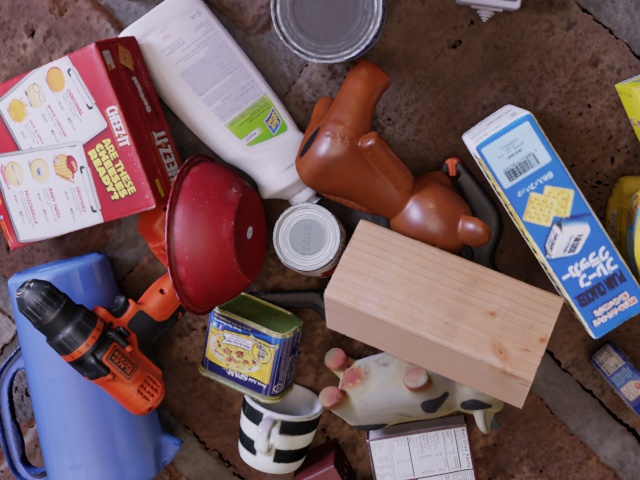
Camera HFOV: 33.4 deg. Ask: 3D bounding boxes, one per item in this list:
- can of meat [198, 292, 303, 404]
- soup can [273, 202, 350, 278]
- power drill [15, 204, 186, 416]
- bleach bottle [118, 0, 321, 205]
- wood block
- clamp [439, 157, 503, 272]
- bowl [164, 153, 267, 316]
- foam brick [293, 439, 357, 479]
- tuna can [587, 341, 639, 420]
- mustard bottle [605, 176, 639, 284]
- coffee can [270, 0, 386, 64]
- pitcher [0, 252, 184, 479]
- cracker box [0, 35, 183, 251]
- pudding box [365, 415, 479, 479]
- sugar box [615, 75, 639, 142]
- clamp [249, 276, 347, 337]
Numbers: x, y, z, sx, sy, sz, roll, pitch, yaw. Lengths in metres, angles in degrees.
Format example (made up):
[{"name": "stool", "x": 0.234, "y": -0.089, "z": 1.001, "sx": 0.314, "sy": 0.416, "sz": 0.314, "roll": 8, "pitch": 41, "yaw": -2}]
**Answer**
[{"name": "can of meat", "x": -0.072, "y": 0.110, "z": 1.117, "sx": 0.102, "sy": 0.057, "sz": 0.084, "roll": 21, "pitch": 117, "yaw": 20}, {"name": "soup can", "x": -0.007, "y": 0.001, "z": 1.055, "sx": 0.068, "sy": 0.102, "sz": 0.068, "roll": -1, "pitch": 85, "yaw": 7}, {"name": "power drill", "x": -0.193, "y": 0.054, "z": 1.068, "sx": 0.184, "sy": 0.057, "sz": 0.187, "roll": 49, "pitch": 57, "yaw": -28}, {"name": "bleach bottle", "x": -0.092, "y": -0.128, "z": 1.085, "sx": 0.102, "sy": 0.068, "sz": 0.251, "roll": -40, "pitch": 97, "yaw": -17}, {"name": "wood block", "x": 0.116, "y": 0.070, "z": 1.020, "sx": 0.206, "sy": 0.091, "sz": 0.090, "roll": 22, "pitch": 67, "yaw": 13}, {"name": "clamp", "x": 0.135, "y": 0.021, "z": 1.114, "sx": 0.165, "sy": 0.036, "sz": 0.210, "roll": -10, "pitch": 97, "yaw": 12}, {"name": "bowl", "x": -0.093, "y": -0.005, "z": 1.051, "sx": 0.055, "sy": 0.162, "sz": 0.162, "roll": 0, "pitch": 100, "yaw": 19}, {"name": "foam brick", "x": 0.006, "y": 0.259, "z": 1.147, "sx": 0.051, "sy": 0.078, "sz": 0.053, "roll": -28, "pitch": 99, "yaw": 7}, {"name": "tuna can", "x": 0.316, "y": 0.145, "z": 1.097, "sx": 0.034, "sy": 0.086, "sz": 0.086, "roll": -41, "pitch": 95, "yaw": 7}, {"name": "mustard bottle", "x": 0.318, "y": -0.004, "z": 1.016, "sx": 0.058, "sy": 0.191, "sz": 0.096, "roll": 1, "pitch": 100, "yaw": 4}, {"name": "coffee can", "x": 0.011, "y": -0.222, "z": 1.028, "sx": 0.103, "sy": 0.140, "sz": 0.103, "roll": 1, "pitch": 100, "yaw": 4}, {"name": "pitcher", "x": -0.257, "y": 0.144, "z": 1.124, "sx": 0.148, "sy": 0.145, "sz": 0.243, "roll": -18, "pitch": 97, "yaw": -38}, {"name": "cracker box", "x": -0.249, "y": -0.093, "z": 1.069, "sx": 0.214, "sy": 0.072, "sz": 0.164, "roll": -14, "pitch": 100, "yaw": 33}, {"name": "pudding box", "x": 0.112, "y": 0.244, "z": 1.156, "sx": 0.113, "sy": 0.039, "sz": 0.090, "roll": -10, "pitch": 97, "yaw": 4}, {"name": "sugar box", "x": 0.350, "y": -0.080, "z": 1.051, "sx": 0.048, "sy": 0.093, "sz": 0.176, "roll": -22, "pitch": 97, "yaw": 9}, {"name": "clamp", "x": 0.016, "y": 0.040, "z": 1.120, "sx": 0.171, "sy": 0.039, "sz": 0.120, "roll": 21, "pitch": 105, "yaw": 10}]
